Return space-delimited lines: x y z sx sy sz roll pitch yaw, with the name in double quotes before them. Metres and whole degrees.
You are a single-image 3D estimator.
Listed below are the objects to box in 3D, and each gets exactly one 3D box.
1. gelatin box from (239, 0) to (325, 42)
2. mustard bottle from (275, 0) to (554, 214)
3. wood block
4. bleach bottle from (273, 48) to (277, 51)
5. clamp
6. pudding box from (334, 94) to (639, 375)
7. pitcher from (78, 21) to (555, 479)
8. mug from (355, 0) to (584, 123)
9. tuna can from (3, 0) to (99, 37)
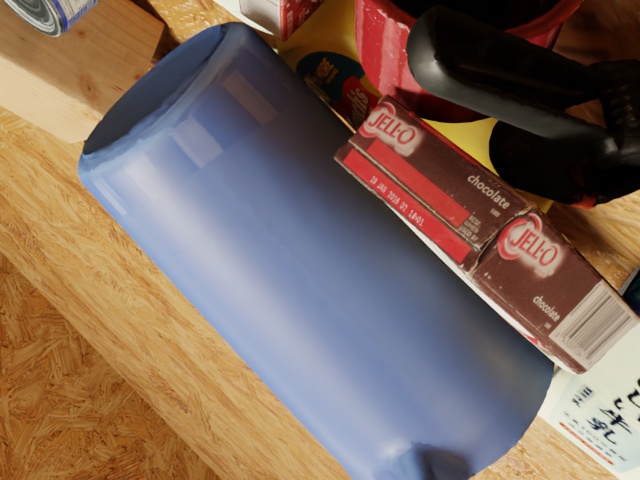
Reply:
"gelatin box" -0.004 -0.139 0.456 0.030 0.073 0.089 36 161 16
"mustard bottle" 0.036 -0.078 0.537 0.191 0.058 0.096 43 170 -1
"wood block" -0.223 -0.156 0.727 0.205 0.090 0.091 30 159 -34
"bleach bottle" -0.063 -0.082 0.734 0.102 0.068 0.251 49 159 -21
"clamp" 0.103 -0.047 0.389 0.210 0.164 0.036 105 160 -78
"pudding box" 0.068 -0.001 0.426 0.113 0.039 0.090 39 -175 -47
"pitcher" -0.001 0.007 0.546 0.242 0.145 0.149 48 166 -22
"mug" 0.048 -0.106 0.413 0.117 0.093 0.081 56 171 16
"tuna can" -0.177 -0.166 0.648 0.086 0.033 0.086 38 163 14
